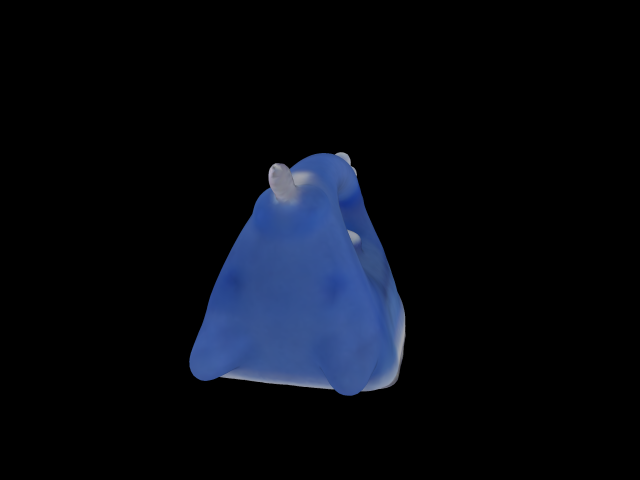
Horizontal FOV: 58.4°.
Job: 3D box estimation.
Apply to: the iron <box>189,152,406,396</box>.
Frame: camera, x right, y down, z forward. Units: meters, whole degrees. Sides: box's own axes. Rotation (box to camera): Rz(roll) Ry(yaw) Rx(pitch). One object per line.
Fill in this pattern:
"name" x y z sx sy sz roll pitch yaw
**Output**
"iron" 0.004 0.001 0.400 0.118 0.141 0.258 3 16 11
